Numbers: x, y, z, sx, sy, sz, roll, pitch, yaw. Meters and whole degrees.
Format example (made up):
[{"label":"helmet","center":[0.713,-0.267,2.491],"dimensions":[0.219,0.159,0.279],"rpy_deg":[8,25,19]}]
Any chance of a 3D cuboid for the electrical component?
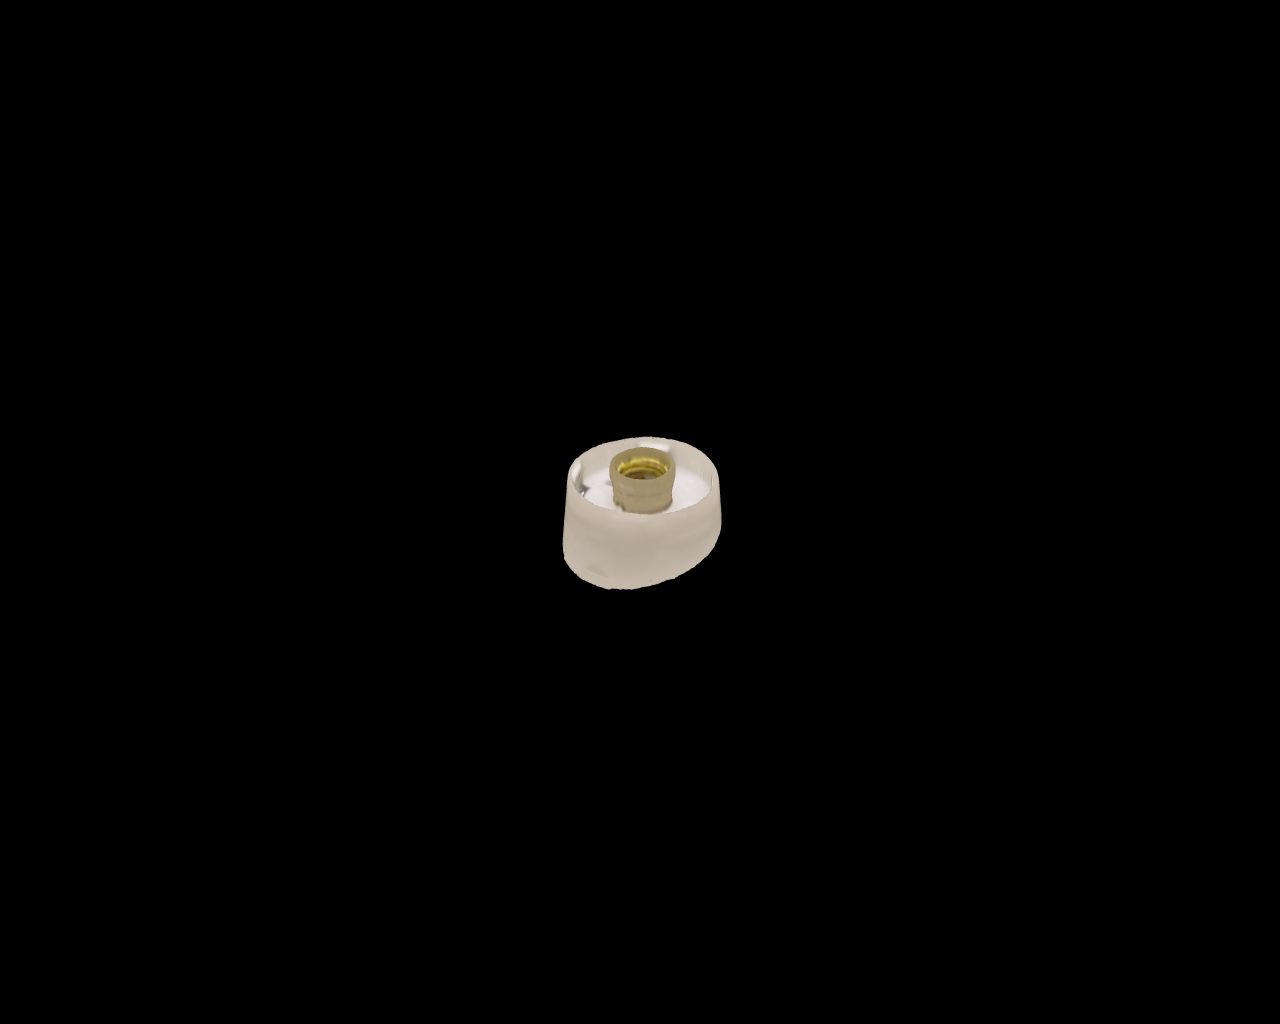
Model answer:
[{"label":"electrical component","center":[0.001,-0.003,0.650],"dimensions":[0.099,0.064,0.099],"rpy_deg":[0,34,0]}]
